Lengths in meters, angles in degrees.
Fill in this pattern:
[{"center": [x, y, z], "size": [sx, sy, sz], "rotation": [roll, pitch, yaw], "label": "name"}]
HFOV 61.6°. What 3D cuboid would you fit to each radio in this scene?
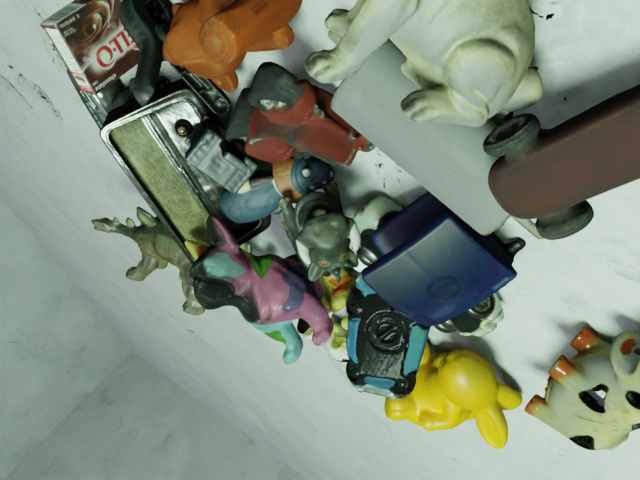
[{"center": [-0.167, -0.087, 0.711], "size": [0.229, 0.131, 0.073], "rotation": [61, -178, -33], "label": "radio"}]

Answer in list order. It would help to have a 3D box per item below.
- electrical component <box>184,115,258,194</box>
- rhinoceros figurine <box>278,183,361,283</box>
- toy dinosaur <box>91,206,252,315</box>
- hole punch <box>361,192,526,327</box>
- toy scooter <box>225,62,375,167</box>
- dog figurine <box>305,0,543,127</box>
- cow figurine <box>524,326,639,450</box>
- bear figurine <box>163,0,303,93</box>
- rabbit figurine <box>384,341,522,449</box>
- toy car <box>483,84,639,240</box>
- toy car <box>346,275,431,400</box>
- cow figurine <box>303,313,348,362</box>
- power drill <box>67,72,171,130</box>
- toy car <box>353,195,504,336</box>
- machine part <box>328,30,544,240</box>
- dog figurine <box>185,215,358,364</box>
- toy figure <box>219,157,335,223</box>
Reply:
[{"center": [-0.111, -0.092, 0.613], "size": [0.074, 0.048, 0.119], "rotation": [34, -166, -31], "label": "electrical component"}, {"center": [-0.001, -0.002, 0.614], "size": [0.190, 0.073, 0.112], "rotation": [98, 159, -78], "label": "rhinoceros figurine"}, {"center": [-0.200, 0.026, 0.914], "size": [0.472, 0.105, 0.198], "rotation": [19, 126, 15], "label": "toy dinosaur"}, {"center": [0.113, 0.024, 0.513], "size": [0.142, 0.092, 0.115], "rotation": [-39, 97, 25], "label": "hole punch"}, {"center": [-0.020, -0.115, 0.551], "size": [0.135, 0.075, 0.184], "rotation": [20, 173, -18], "label": "toy scooter"}, {"center": [0.088, -0.177, 0.314], "size": [0.172, 0.121, 0.190], "rotation": [12, 135, -12], "label": "dog figurine"}, {"center": [0.290, 0.149, 0.516], "size": [0.127, 0.085, 0.194], "rotation": [35, 151, 24], "label": "cow figurine"}, {"center": [-0.104, -0.200, 0.489], "size": [0.196, 0.132, 0.120], "rotation": [-14, 110, 52], "label": "bear figurine"}, {"center": [0.176, 0.199, 0.698], "size": [0.162, 0.122, 0.173], "rotation": [32, 151, 9], "label": "rabbit figurine"}, {"center": [0.199, -0.068, 0.327], "size": [0.202, 0.053, 0.089], "rotation": [-28, 106, 39], "label": "toy car"}, {"center": [0.092, 0.117, 0.701], "size": [0.109, 0.103, 0.161], "rotation": [6, 99, 16], "label": "toy car"}, {"center": [0.056, 0.172, 0.873], "size": [0.168, 0.068, 0.098], "rotation": [10, 145, 51], "label": "cow figurine"}, {"center": [-0.269, -0.171, 0.807], "size": [0.208, 0.086, 0.231], "rotation": [19, 143, 51], "label": "power drill"}, {"center": [0.119, 0.034, 0.607], "size": [0.202, 0.056, 0.073], "rotation": [41, 146, 0], "label": "toy car"}, {"center": [0.095, -0.085, 0.442], "size": [0.243, 0.079, 0.079], "rotation": [40, 153, 2], "label": "machine part"}, {"center": [-0.070, 0.045, 0.715], "size": [0.219, 0.191, 0.108], "rotation": [44, 136, -12], "label": "dog figurine"}, {"center": [-0.052, -0.065, 0.652], "size": [0.155, 0.064, 0.057], "rotation": [-21, 89, 25], "label": "toy figure"}]
